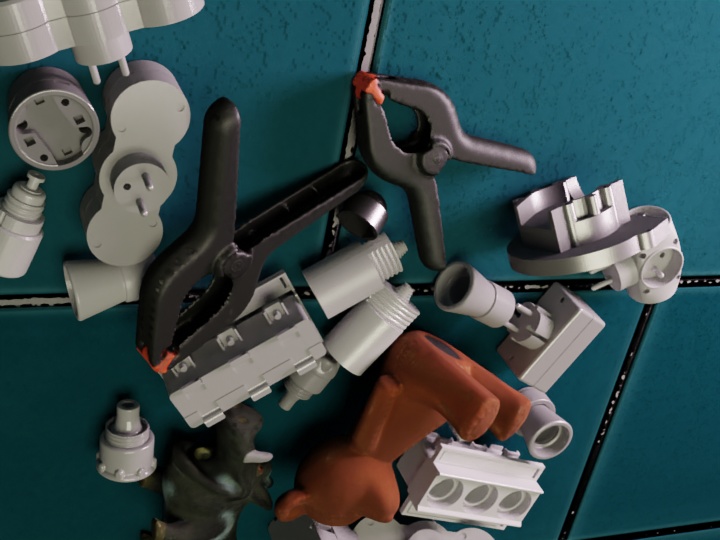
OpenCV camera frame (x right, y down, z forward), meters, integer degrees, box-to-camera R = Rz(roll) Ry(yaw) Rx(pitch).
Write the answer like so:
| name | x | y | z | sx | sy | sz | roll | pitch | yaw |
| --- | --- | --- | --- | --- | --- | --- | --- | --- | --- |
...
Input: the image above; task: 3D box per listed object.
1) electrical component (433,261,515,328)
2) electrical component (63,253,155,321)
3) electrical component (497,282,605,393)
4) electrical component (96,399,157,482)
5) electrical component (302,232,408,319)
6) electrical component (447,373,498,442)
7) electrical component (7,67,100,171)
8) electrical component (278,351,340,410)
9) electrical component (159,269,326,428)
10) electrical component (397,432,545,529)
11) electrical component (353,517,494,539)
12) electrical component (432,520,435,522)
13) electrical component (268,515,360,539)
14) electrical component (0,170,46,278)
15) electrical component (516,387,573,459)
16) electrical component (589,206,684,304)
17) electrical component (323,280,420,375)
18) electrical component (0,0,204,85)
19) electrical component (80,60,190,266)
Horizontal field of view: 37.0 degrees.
| name | x | y | z | sx | sy | sz | roll | pitch | yaw |
| --- | --- | --- | --- | --- | --- | --- | --- | --- | --- |
| electrical component | 0.099 | 0.023 | 0.901 | 0.065 | 0.044 | 0.044 | 26 | 109 | -39 |
| electrical component | -0.175 | 0.008 | 0.773 | 0.065 | 0.044 | 0.044 | -15 | 126 | -20 |
| electrical component | 0.154 | 0.052 | 0.939 | 0.076 | 0.047 | 0.083 | 29 | 107 | -35 |
| electrical component | -0.184 | 0.133 | 0.849 | 0.048 | 0.048 | 0.062 | -3 | 115 | -22 |
| electrical component | 0.000 | 0.000 | 0.841 | 0.081 | 0.043 | 0.043 | -29 | 128 | -4 |
| electrical component | 0.105 | 0.124 | 0.967 | 0.055 | 0.045 | 0.045 | -26 | 128 | -5 |
| electrical component | -0.198 | -0.099 | 0.689 | 0.055 | 0.047 | 0.055 | -11 | 125 | -16 |
| electrical component | -0.046 | 0.090 | 0.886 | 0.035 | 0.035 | 0.061 | 26 | 111 | -34 |
| electrical component | -0.093 | 0.065 | 0.831 | 0.121 | 0.063 | 0.078 | -29 | 128 | -3 |
| electrical component | 0.100 | 0.194 | 0.998 | 0.121 | 0.063 | 0.078 | 16 | 113 | -31 |
| electrical component | 0.060 | 0.256 | 0.986 | 0.138 | 0.052 | 0.073 | 8 | 165 | 0 |
| electrical component | 0.056 | 0.297 | 1.058 | 0.077 | 0.047 | 0.065 | -26 | 127 | -5 |
| electrical component | -0.035 | 0.251 | 0.961 | 0.056 | 0.089 | 0.050 | 30 | 106 | -35 |
| electrical component | -0.232 | -0.031 | 0.723 | 0.040 | 0.040 | 0.078 | 18 | 112 | -32 |
| electrical component | 0.164 | 0.141 | 0.996 | 0.045 | 0.055 | 0.045 | -11 | 125 | -16 |
| electrical component | 0.236 | -0.006 | 0.938 | 0.079 | 0.044 | 0.077 | -23 | 127 | -8 |
| electrical component | 0.013 | 0.042 | 0.874 | 0.081 | 0.043 | 0.043 | -46 | 127 | 10 |
| electrical component | -0.164 | -0.151 | 0.666 | 0.138 | 0.052 | 0.073 | -18 | 126 | -12 |
| electrical component | -0.148 | -0.062 | 0.717 | 0.052 | 0.073 | 0.138 | 5 | 119 | -26 |
